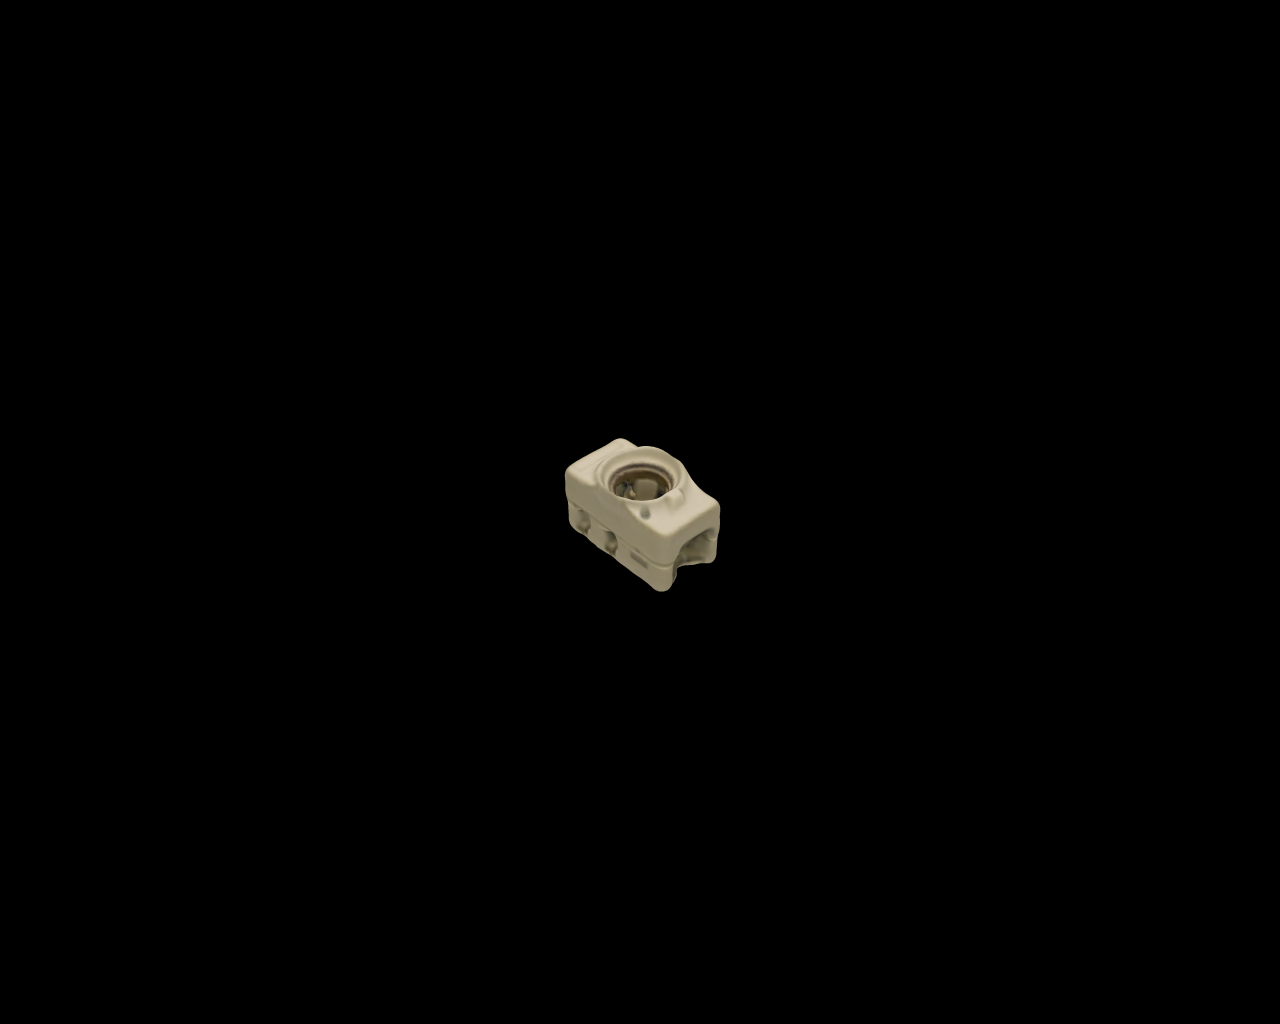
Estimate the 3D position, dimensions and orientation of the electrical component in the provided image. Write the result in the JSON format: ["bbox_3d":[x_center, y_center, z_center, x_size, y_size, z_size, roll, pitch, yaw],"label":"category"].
[{"bbox_3d":[0.001,-0.003,0.650,0.050,0.055,0.089,-31,49,-31],"label":"electrical component"}]
